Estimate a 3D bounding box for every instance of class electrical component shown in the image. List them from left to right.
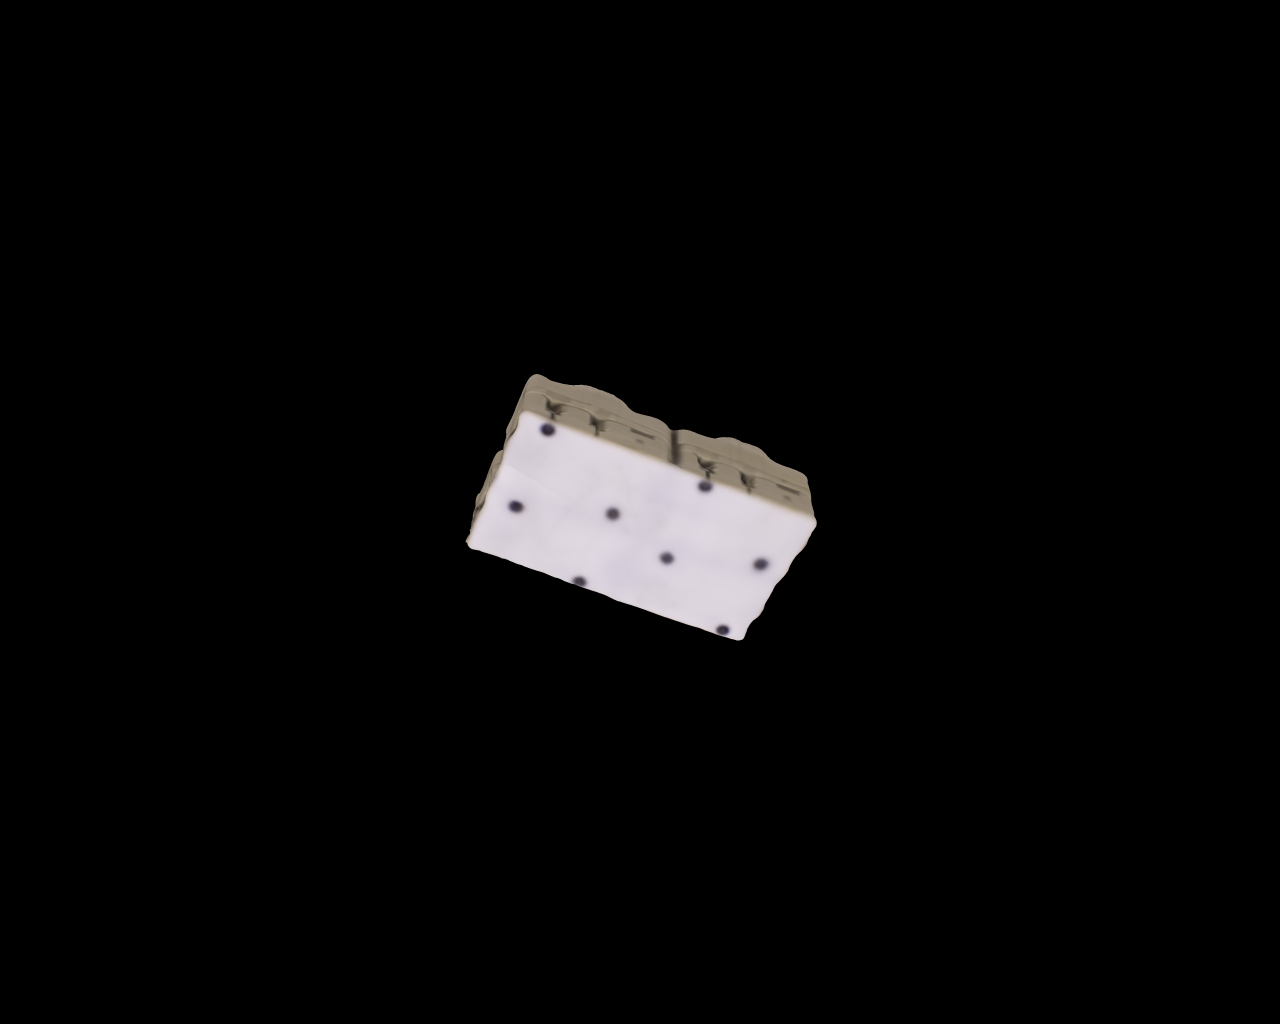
[{"bbox_3d":[0.001,-0.003,0.650,0.186,0.105,0.060,20,31,-13],"label":"electrical component"}]
